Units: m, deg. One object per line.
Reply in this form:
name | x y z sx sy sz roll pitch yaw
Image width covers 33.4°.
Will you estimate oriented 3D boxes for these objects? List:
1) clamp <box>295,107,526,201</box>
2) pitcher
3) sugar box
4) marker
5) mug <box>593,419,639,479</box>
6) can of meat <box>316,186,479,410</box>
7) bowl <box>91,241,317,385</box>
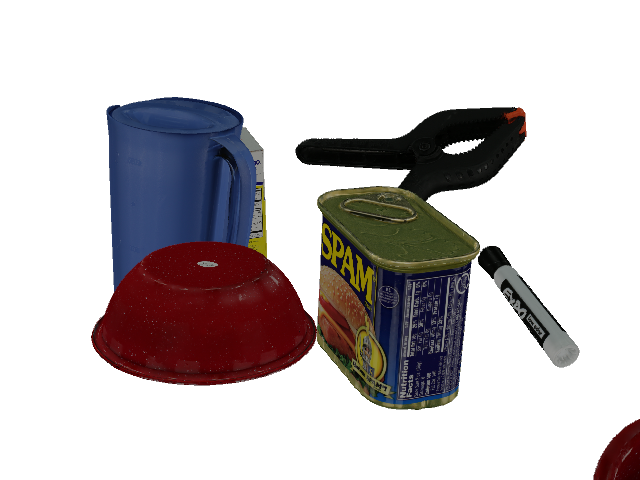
clamp | 0.095 -0.064 0.967 0.210 0.164 0.036 -17 -44 -3
pitcher | -0.143 -0.014 1.072 0.145 0.243 0.149 3 21 -6
sugar box | -0.098 -0.042 1.324 0.048 0.176 0.093 -10 25 -14
marker | 0.138 0.041 0.725 0.020 0.020 0.121 0 33 -21
mug | 0.146 0.118 0.358 0.117 0.081 0.093 5 37 8
can of meat | 0.035 0.028 0.553 0.057 0.084 0.102 -7 24 -20
bowl | -0.082 0.042 0.760 0.162 0.055 0.162 2 21 -1
